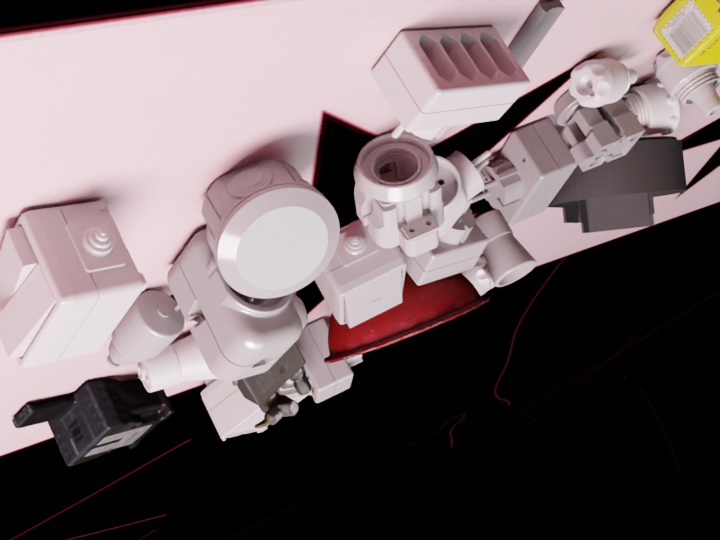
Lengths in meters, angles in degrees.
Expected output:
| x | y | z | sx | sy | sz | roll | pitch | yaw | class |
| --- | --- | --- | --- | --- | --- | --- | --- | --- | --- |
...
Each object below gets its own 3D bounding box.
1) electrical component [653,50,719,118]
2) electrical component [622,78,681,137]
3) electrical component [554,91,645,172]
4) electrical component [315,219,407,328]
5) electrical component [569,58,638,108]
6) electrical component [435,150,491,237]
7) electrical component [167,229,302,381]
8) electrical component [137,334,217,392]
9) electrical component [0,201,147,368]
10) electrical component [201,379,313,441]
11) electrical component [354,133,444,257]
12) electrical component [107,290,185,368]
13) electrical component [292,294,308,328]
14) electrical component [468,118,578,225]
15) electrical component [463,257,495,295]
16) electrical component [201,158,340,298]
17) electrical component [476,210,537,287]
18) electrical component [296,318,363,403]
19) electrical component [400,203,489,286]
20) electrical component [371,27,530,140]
| x | y | z | sx | sy | sz | roll | pitch | yaw | class |
| --- | --- | --- | --- | --- | --- | --- | --- | --- | --- |
| 0.266 | -0.151 | 0.857 | 0.043 | 0.062 | 0.043 | -26 | 163 | -9 | electrical component |
| 0.230 | -0.130 | 0.892 | 0.062 | 0.048 | 0.048 | -15 | 159 | -17 | electrical component |
| 0.184 | -0.115 | 0.840 | 0.066 | 0.055 | 0.048 | -22 | 161 | -22 | electrical component |
| 0.000 | 0.000 | 0.869 | 0.062 | 0.061 | 0.096 | -26 | 163 | -10 | electrical component |
| 0.186 | -0.142 | 0.805 | 0.061 | 0.035 | 0.035 | -17 | 159 | -40 | electrical component |
| 0.068 | -0.065 | 0.823 | 0.079 | 0.043 | 0.077 | -36 | 168 | -7 | electrical component |
| -0.084 | 0.019 | 0.733 | 0.054 | 0.095 | 0.059 | -13 | 156 | -41 | electrical component |
| -0.150 | 0.076 | 0.887 | 0.065 | 0.044 | 0.044 | -15 | 158 | -26 | electrical component |
| -0.171 | 0.006 | 0.616 | 0.061 | 0.061 | 0.096 | -13 | 157 | -41 | electrical component |
| -0.097 | 0.111 | 1.032 | 0.096 | 0.061 | 0.062 | -39 | 160 | 30 | electrical component |
| 0.026 | -0.056 | 0.740 | 0.058 | 0.078 | 0.057 | -23 | 143 | -12 | electrical component |
| -0.161 | 0.047 | 0.786 | 0.040 | 0.040 | 0.078 | -7 | 153 | -50 | electrical component |
| -0.065 | 0.039 | 0.913 | 0.040 | 0.040 | 0.078 | -33 | 163 | 12 | electrical component |
| 0.122 | -0.073 | 0.877 | 0.076 | 0.047 | 0.083 | -22 | 162 | -20 | electrical component |
| 0.119 | 0.013 | 1.139 | 0.035 | 0.035 | 0.061 | -12 | 158 | -44 | electrical component |
| -0.058 | -0.027 | 0.677 | 0.080 | 0.051 | 0.080 | -15 | 129 | -19 | electrical component |
| 0.129 | -0.023 | 0.999 | 0.044 | 0.065 | 0.044 | -25 | 162 | -9 | electrical component |
| -0.023 | 0.081 | 1.056 | 0.077 | 0.065 | 0.047 | -24 | 162 | -14 | electrical component |
| 0.074 | -0.035 | 0.912 | 0.066 | 0.047 | 0.076 | -16 | 147 | -35 | electrical component |
| 0.046 | -0.106 | 0.664 | 0.083 | 0.047 | 0.075 | -14 | 156 | -40 | electrical component |
